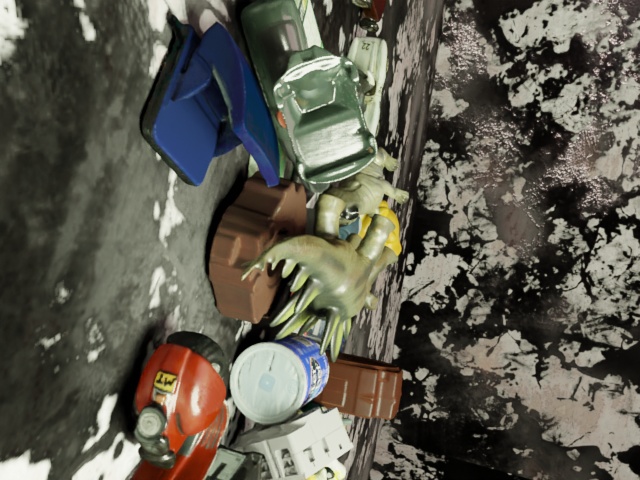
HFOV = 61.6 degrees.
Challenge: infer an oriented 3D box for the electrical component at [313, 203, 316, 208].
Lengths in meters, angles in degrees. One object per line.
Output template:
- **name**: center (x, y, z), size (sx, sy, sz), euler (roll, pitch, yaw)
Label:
- **electrical component**: center (-0.002, -0.002, 0.917), size (0.078, 0.045, 0.102), euler (76, 28, -61)

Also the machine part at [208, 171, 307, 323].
- **machine part**: center (-0.066, 0.009, 0.635), size (0.179, 0.056, 0.179), euler (16, 90, -77)

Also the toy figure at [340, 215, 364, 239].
- **toy figure**: center (0.063, -0.046, 1.121), size (0.064, 0.058, 0.154), euler (-42, -168, 35)

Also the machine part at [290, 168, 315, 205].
- **machine part**: center (-0.029, -0.071, 0.725), size (0.084, 0.039, 0.138), euler (-42, 159, -45)

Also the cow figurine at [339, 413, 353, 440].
- **cow figurine**: center (-0.023, 0.352, 0.933), size (0.195, 0.127, 0.085), euler (-53, 153, -55)

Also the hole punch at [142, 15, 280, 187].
- **hole punch**: center (-0.079, -0.112, 0.467), size (0.142, 0.092, 0.116), euler (55, 44, -66)

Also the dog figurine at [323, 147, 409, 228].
- **dog figurine**: center (0.060, -0.114, 1.016), size (0.190, 0.172, 0.121), euler (-7, 150, -51)

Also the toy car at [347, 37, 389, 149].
- **toy car**: center (0.078, -0.264, 0.978), size (0.056, 0.074, 0.201), euler (-30, 129, -76)

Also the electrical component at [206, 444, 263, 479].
- **electrical component**: center (-0.119, 0.287, 0.620), size (0.119, 0.075, 0.047), euler (-44, 142, -73)

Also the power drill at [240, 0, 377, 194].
- **power drill**: center (-0.009, -0.124, 0.543), size (0.207, 0.086, 0.231), euler (-108, 180, -64)

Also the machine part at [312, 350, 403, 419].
- **machine part**: center (0.045, 0.251, 0.965), size (0.201, 0.201, 0.087), euler (42, 57, -73)

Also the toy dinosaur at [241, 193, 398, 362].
- **toy dinosaur**: center (0.017, 0.049, 0.695), size (0.198, 0.105, 0.470), euler (-67, 157, -12)

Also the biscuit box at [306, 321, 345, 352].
- **biscuit box**: center (0.010, 0.177, 1.062), size (0.202, 0.059, 0.063), euler (60, 42, -69)

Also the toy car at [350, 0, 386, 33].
- **toy car**: center (0.086, -0.430, 0.933), size (0.202, 0.053, 0.089), euler (-24, 135, -77)

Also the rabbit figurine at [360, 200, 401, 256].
- **rabbit figurine**: center (0.112, -0.013, 1.220), size (0.173, 0.122, 0.162), euler (-32, 141, -45)

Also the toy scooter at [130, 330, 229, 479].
- **toy scooter**: center (-0.134, 0.180, 0.494), size (0.135, 0.075, 0.183), euler (-63, 163, -45)

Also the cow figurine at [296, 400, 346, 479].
- **cow figurine**: center (-0.010, 0.318, 0.797), size (0.167, 0.068, 0.098), euler (-96, 162, -57)

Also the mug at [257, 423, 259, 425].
- **mug**: center (-0.081, 0.330, 0.813), size (0.109, 0.081, 0.107), euler (59, 30, -56)

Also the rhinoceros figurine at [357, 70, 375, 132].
- **rhinoceros figurine**: center (0.038, -0.213, 0.884), size (0.190, 0.073, 0.111), euler (-62, 146, -43)
